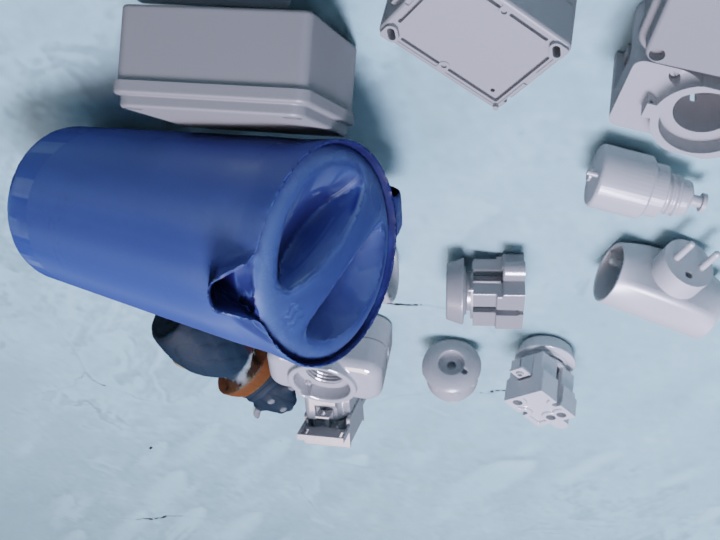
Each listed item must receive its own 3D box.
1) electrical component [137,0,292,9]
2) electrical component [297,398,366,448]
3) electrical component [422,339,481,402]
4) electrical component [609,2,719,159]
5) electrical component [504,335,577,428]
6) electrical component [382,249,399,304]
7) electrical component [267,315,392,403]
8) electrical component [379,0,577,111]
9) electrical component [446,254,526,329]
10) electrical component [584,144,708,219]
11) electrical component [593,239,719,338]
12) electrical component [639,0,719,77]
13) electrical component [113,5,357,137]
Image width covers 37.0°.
[{"bbox_3d":[-0.080,-0.186,0.554,0.100,0.048,0.099,5,144,12],"label":"electrical component"},{"bbox_3d":[-0.024,0.114,0.935,0.042,0.081,0.063,2,115,15],"label":"electrical component"},{"bbox_3d":[0.076,0.089,0.891,0.048,0.048,0.062,7,151,10],"label":"electrical component"},{"bbox_3d":[0.185,-0.098,0.579,0.089,0.055,0.050,14,145,0],"label":"electrical component"},{"bbox_3d":[0.145,0.086,0.850,0.048,0.055,0.066,-23,131,41],"label":"electrical component"},{"bbox_3d":[0.000,0.000,0.783,0.047,0.055,0.055,-2,142,16],"label":"electrical component"},{"bbox_3d":[-0.025,0.070,0.884,0.095,0.059,0.053,8,145,8],"label":"electrical component"},{"bbox_3d":[0.058,-0.142,0.557,0.096,0.061,0.062,29,143,-21],"label":"electrical component"},{"bbox_3d":[0.091,0.016,0.781,0.055,0.048,0.066,1,144,5],"label":"electrical component"},{"bbox_3d":[0.175,-0.051,0.663,0.078,0.040,0.040,14,145,-1],"label":"electrical component"},{"bbox_3d":[0.211,0.005,0.726,0.077,0.043,0.079,20,144,-9],"label":"electrical component"},{"bbox_3d":[0.201,-0.135,0.522,0.113,0.057,0.078,13,145,2],"label":"electrical component"},{"bbox_3d":[-0.066,-0.111,0.605,0.109,0.056,0.109,5,-178,13],"label":"electrical component"}]
